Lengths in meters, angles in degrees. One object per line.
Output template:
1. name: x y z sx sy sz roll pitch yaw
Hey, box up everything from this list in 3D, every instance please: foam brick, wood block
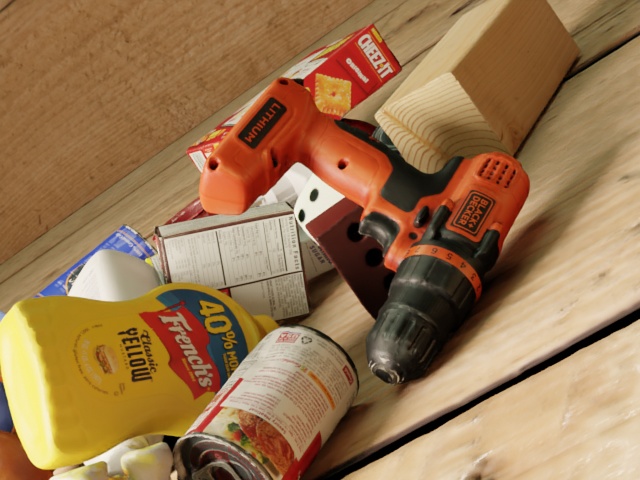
1. foam brick: 0.035 0.008 0.753 0.053 0.078 0.051 -37 12 -1
2. wood block: 0.145 -0.140 0.948 0.090 0.091 0.205 -25 18 42

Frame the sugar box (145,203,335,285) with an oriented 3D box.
1. sugar box: -0.058 0.014 0.921 0.176 0.048 0.093 -23 32 -8

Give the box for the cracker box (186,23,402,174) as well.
1. cracker box: -0.031 -0.143 1.205 0.213 0.072 0.164 -41 14 -19

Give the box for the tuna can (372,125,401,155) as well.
1. tuna can: 0.092 -0.096 1.010 0.086 0.033 0.086 -23 29 13

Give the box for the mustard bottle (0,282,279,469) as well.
1. mustard bottle: -0.093 0.075 0.657 0.191 0.096 0.058 -5 -24 -38

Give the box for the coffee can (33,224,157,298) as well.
1. coffee can: -0.246 0.065 1.220 0.140 0.103 0.103 -41 14 -19

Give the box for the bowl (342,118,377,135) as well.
1. bowl: 0.008 -0.088 1.197 0.162 0.055 0.162 -35 13 9

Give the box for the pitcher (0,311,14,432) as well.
1. pitcher: -0.364 0.189 1.038 0.242 0.145 0.149 -46 8 -23

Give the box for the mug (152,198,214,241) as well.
1. mug: -0.121 0.000 1.167 0.093 0.081 0.117 -36 13 4

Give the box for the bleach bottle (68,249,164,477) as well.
1. bleach bottle: -0.148 0.098 0.766 0.103 0.068 0.251 -62 21 15

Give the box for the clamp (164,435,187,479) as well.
1. clamp: -0.099 0.136 0.752 0.165 0.036 0.209 -27 20 34

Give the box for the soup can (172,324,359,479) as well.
1. soup can: -0.029 0.104 0.612 0.069 0.068 0.102 -24 18 43

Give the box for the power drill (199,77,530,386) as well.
1. power drill: 0.021 -0.014 0.674 0.184 0.188 0.057 -54 -14 -36

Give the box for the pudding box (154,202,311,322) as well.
1. pudding box: -0.069 0.025 0.848 0.113 0.090 0.039 -12 15 -13
